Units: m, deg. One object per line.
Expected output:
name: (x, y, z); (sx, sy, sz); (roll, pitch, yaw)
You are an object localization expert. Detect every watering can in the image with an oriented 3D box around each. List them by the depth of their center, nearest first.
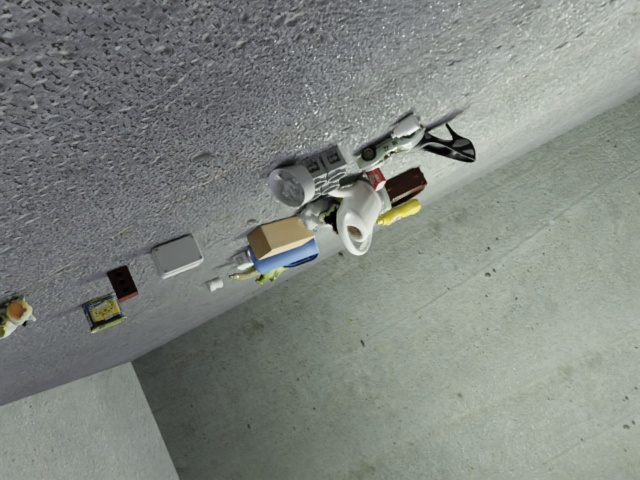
watering can: (0.105, -0.111, 1.593); (0.104, 0.229, 0.340); (5, -41, 32)

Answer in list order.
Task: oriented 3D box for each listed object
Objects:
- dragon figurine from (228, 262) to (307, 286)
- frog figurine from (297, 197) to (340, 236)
dragon figurine: (-0.169, 0.100, 2.077); (0.241, 0.122, 0.412); (-20, -2, 22)
frog figurine: (0.005, -0.085, 1.698); (0.137, 0.123, 0.160); (15, 2, -37)
